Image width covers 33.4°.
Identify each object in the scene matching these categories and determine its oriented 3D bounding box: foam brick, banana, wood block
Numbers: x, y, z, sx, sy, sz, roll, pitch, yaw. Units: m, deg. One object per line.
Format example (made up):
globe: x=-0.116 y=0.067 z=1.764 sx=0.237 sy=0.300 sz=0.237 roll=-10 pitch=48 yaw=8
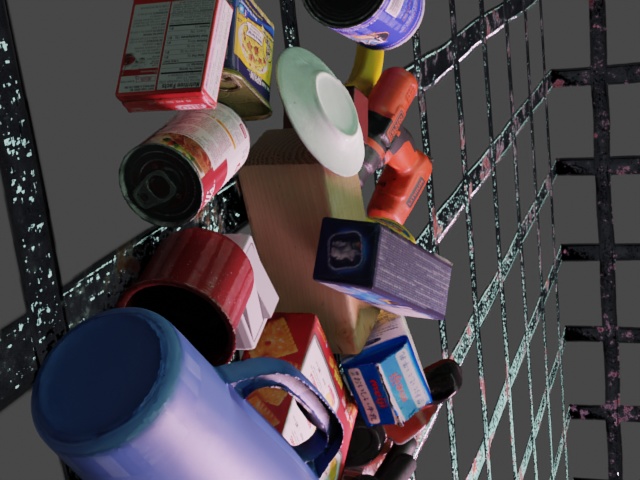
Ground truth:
foam brick: x=0.007 y=-0.126 z=1.104 sx=0.053 sy=0.078 sz=0.051 roll=21 pitch=69 yaw=-68
banana: x=0.050 y=-0.205 z=1.278 sx=0.197 sy=0.037 sz=0.069 roll=-66 pitch=150 yaw=-48
wood block: x=-0.006 y=0.001 z=1.046 sx=0.090 sy=0.091 sz=0.206 roll=-57 pitch=141 yaw=-56

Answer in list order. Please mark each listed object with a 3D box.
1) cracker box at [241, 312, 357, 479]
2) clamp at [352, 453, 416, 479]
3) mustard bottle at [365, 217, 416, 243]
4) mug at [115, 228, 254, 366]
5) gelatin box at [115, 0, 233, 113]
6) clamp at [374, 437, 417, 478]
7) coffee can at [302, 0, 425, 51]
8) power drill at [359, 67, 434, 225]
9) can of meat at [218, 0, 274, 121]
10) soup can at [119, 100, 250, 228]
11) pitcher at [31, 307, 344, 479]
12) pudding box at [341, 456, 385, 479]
cracker box: x=-0.036 y=0.199 z=0.989 sx=0.164 sy=0.072 sz=0.213 roll=69 pitch=30 yaw=-44
clamp: x=0.044 y=0.295 z=1.069 sx=0.209 sy=0.036 sz=0.164 roll=29 pitch=74 yaw=-68
mustard bottle: x=0.056 y=0.001 z=1.196 sx=0.191 sy=0.096 sz=0.058 roll=7 pitch=100 yaw=-68
mug: x=-0.098 y=0.054 z=0.812 sx=0.081 sy=0.093 sz=0.117 roll=-70 pitch=167 yaw=-54
gelatin box: x=-0.109 y=-0.140 z=0.800 sx=0.030 sy=0.073 sz=0.089 roll=47 pitch=46 yaw=-62
clamp: x=0.058 y=0.289 z=1.181 sx=0.171 sy=0.039 sz=0.120 roll=-21 pitch=120 yaw=-57
coffee can: x=0.049 y=-0.273 z=1.185 sx=0.140 sy=0.103 sz=0.103 roll=-1 pitch=90 yaw=-69
power drill: x=0.073 y=-0.088 z=1.272 sx=0.184 sy=0.057 sz=0.187 roll=-59 pitch=156 yaw=-15
can of meat: x=-0.077 y=-0.159 z=0.910 sx=0.102 sy=0.057 sz=0.084 roll=39 pitch=51 yaw=-65
soup can: x=-0.102 y=-0.061 z=0.823 sx=0.102 sy=0.069 sz=0.068 roll=-56 pitch=140 yaw=-57
pitcher: x=-0.088 y=0.146 z=0.758 sx=0.242 sy=0.145 sz=0.149 roll=60 pitch=38 yaw=-48
pudding box: x=0.050 y=0.291 z=1.262 sx=0.113 sy=0.039 sz=0.090 roll=67 pitch=32 yaw=-44
